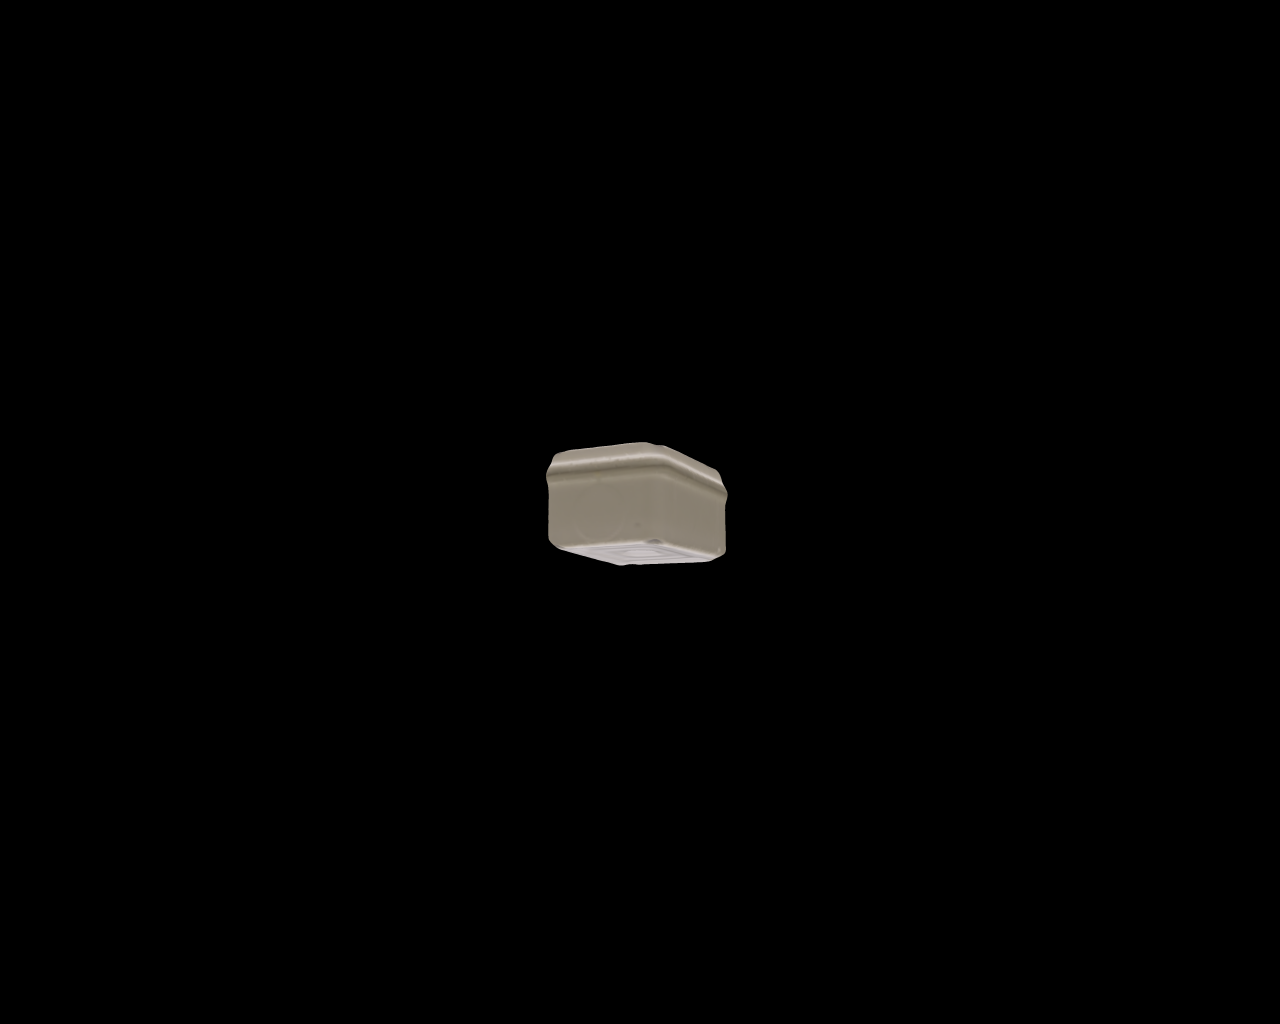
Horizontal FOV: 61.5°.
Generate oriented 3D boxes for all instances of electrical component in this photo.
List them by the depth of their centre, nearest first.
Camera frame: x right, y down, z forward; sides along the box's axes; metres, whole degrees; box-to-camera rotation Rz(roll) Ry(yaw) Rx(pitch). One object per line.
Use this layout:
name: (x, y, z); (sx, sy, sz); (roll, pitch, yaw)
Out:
electrical component: (0.001, -0.003, 0.650); (0.078, 0.057, 0.113); (-4, -10, 23)
